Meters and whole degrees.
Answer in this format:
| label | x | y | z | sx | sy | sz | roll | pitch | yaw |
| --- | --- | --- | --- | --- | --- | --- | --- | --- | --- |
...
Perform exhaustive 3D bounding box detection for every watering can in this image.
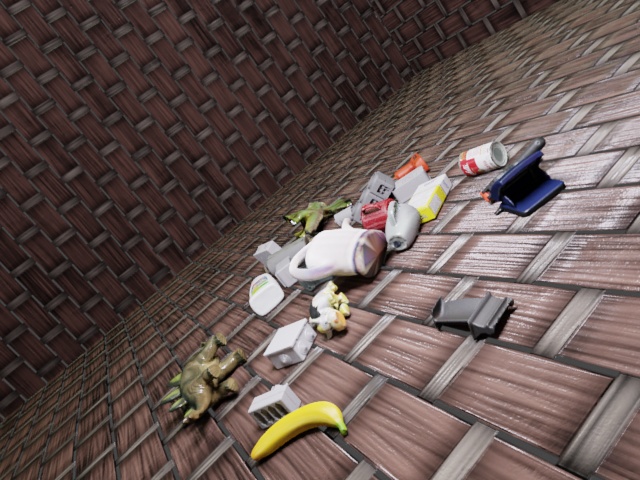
| label | x | y | z | sx | sy | sz | roll | pitch | yaw |
| --- | --- | --- | --- | --- | --- | --- | --- | --- | --- |
| watering can | 0.068 | 0.011 | 1.290 | 0.224 | 0.102 | 0.353 | -1 | 24 | 32 |

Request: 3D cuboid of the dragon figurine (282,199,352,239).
| label | x | y | z | sx | sy | sz | roll | pitch | yaw |
| --- | --- | --- | --- | --- | --- | --- | --- | --- | --- |
| dragon figurine | 0.006 | -0.093 | 1.856 | 0.244 | 0.121 | 0.412 | -32 | 15 | -12 |
